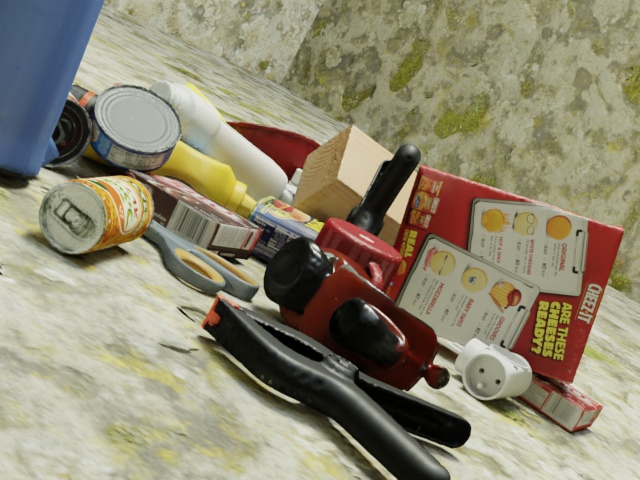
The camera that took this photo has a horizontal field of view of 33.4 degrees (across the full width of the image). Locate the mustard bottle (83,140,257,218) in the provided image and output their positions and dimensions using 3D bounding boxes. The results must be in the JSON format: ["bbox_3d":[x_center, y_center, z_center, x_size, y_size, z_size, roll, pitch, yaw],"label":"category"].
[{"bbox_3d":[-0.151,-0.073,1.102,0.191,0.058,0.096,27,-17,-12],"label":"mustard bottle"}]

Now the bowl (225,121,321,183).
[{"bbox_3d":[-0.080,-0.113,1.443,0.162,0.055,0.162,10,-7,1],"label":"bowl"}]

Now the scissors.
[{"bbox_3d":[-0.143,-0.003,0.908,0.202,0.016,0.096,30,10,8],"label":"scissors"}]

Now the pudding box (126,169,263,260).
[{"bbox_3d":[-0.122,-0.023,1.001,0.114,0.039,0.089,32,10,23],"label":"pudding box"}]

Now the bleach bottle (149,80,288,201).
[{"bbox_3d":[-0.125,-0.113,1.191,0.103,0.068,0.250,35,-4,28],"label":"bleach bottle"}]

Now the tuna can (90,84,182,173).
[{"bbox_3d":[-0.177,-0.106,1.014,0.086,0.034,0.086,16,48,-18],"label":"tuna can"}]

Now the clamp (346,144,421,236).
[{"bbox_3d":[0.048,-0.022,1.105,0.039,0.171,0.120,33,1,2],"label":"clamp"}]

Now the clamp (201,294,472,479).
[{"bbox_3d":[0.011,0.103,0.724,0.210,0.036,0.164,30,7,3],"label":"clamp"}]

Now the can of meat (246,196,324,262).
[{"bbox_3d":[-0.033,-0.002,1.097,0.084,0.057,0.102,27,9,5],"label":"can of meat"}]

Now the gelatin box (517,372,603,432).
[{"bbox_3d":[0.239,0.159,1.099,0.089,0.030,0.073,34,11,28],"label":"gelatin box"}]

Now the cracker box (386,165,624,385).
[{"bbox_3d":[0.181,0.032,1.093,0.214,0.164,0.072,19,8,14],"label":"cracker box"}]

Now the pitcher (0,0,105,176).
[{"bbox_3d":[-0.254,-0.186,0.865,0.145,0.243,0.149,25,4,2],"label":"pitcher"}]

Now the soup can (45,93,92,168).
[{"bbox_3d":[-0.262,-0.117,1.007,0.068,0.068,0.102,22,11,-34],"label":"soup can"}]

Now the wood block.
[{"bbox_3d":[0.079,-0.032,1.277,0.206,0.090,0.090,35,49,-23],"label":"wood block"}]

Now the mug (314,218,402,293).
[{"bbox_3d":[0.027,0.036,0.989,0.093,0.081,0.117,25,10,-22],"label":"mug"}]

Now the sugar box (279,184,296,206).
[{"bbox_3d":[0.012,-0.018,1.339,0.176,0.048,0.093,19,15,-31],"label":"sugar box"}]

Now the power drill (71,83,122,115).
[{"bbox_3d":[-0.243,-0.142,1.234,0.184,0.057,0.187,32,12,-1],"label":"power drill"}]
